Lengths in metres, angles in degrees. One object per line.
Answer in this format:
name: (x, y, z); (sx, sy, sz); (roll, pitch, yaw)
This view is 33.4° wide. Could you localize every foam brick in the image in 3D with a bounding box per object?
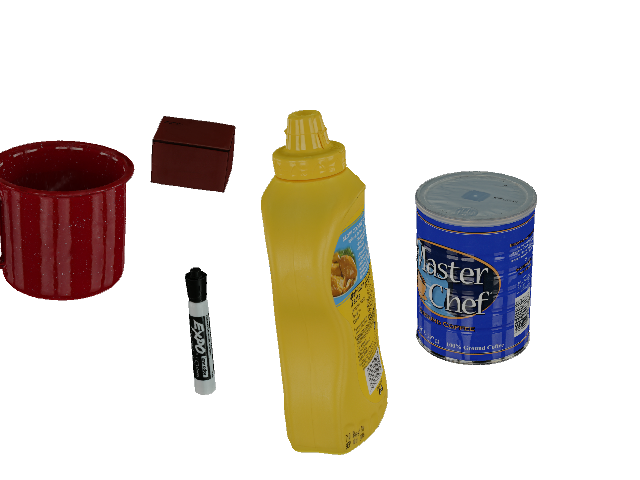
foam brick: (-0.128, -0.088, 1.080); (0.078, 0.051, 0.053); (8, 34, 1)

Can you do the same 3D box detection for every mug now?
mug: (-0.182, -0.011, 0.707); (0.117, 0.081, 0.093); (-10, 29, -29)

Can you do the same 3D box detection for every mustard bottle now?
mustard bottle: (0.001, 0.020, 0.617); (0.058, 0.191, 0.096); (1, 21, 19)

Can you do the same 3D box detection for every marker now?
marker: (-0.105, 0.080, 0.937); (0.020, 0.121, 0.020); (-2, 25, 1)

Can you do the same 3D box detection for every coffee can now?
coffee can: (0.135, 0.023, 0.935); (0.103, 0.140, 0.103); (-3, 26, 1)
